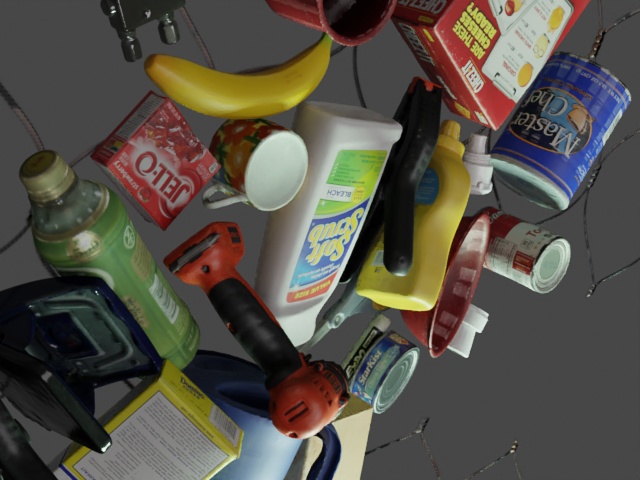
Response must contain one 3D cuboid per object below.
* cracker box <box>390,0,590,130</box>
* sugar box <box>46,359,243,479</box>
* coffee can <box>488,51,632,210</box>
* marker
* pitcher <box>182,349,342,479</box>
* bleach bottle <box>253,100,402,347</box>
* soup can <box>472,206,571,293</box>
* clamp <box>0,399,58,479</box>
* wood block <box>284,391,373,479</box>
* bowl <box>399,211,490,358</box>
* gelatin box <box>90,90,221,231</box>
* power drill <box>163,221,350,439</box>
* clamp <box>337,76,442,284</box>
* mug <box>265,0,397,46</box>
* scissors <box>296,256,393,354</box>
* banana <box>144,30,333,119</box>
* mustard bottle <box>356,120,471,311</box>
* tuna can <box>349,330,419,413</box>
[{"bbox_3d":[0.178,-0.243,1.037,0.213,0.072,0.164,-53,137,-9],"label":"cracker box"},{"bbox_3d":[-0.156,0.187,0.863,0.176,0.048,0.093,-40,102,15],"label":"sugar box"},{"bbox_3d":[0.258,-0.118,1.162,0.140,0.103,0.102,-57,139,-6],"label":"coffee can"},{"bbox_3d":[0.033,0.130,1.125,0.121,0.020,0.020,-54,139,-9],"label":"marker"},{"bbox_3d":[-0.098,0.234,0.957,0.144,0.149,0.243,5,110,-58],"label":"pitcher"},{"bbox_3d":[-0.006,0.001,0.984,0.102,0.068,0.251,-1,113,-45],"label":"bleach bottle"},{"bbox_3d":[0.218,0.011,1.189,0.068,0.102,0.068,-23,125,-36],"label":"soup can"},{"bbox_3d":[-0.237,0.160,0.800,0.039,0.171,0.120,-32,175,-35],"label":"clamp"},{"bbox_3d":[-0.023,0.251,1.078,0.090,0.090,0.206,-11,117,-43],"label":"wood block"},{"bbox_3d":[0.124,0.039,1.121,0.162,0.055,0.162,-53,154,-41],"label":"bowl"},{"bbox_3d":[-0.128,-0.062,0.847,0.073,0.030,0.089,-50,137,-14],"label":"gelatin box"},{"bbox_3d":[-0.043,0.073,0.888,0.057,0.187,0.184,-38,175,5],"label":"power drill"},{"bbox_3d":[0.073,-0.053,0.993,0.036,0.165,0.210,22,86,-17],"label":"clamp"},{"bbox_3d":[0.000,-0.219,0.857,0.093,0.082,0.117,-52,138,-12],"label":"mug"},{"bbox_3d":[0.027,0.082,1.096,0.201,0.016,0.096,-54,138,-10],"label":"scissors"},{"bbox_3d":[-0.059,-0.133,0.880,0.197,0.037,0.069,-21,104,-39],"label":"banana"},{"bbox_3d":[0.100,-0.029,1.046,0.058,0.096,0.191,25,77,-28],"label":"mustard bottle"},{"bbox_3d":[0.069,0.141,1.139,0.086,0.034,0.086,-44,153,-30],"label":"tuna can"}]
